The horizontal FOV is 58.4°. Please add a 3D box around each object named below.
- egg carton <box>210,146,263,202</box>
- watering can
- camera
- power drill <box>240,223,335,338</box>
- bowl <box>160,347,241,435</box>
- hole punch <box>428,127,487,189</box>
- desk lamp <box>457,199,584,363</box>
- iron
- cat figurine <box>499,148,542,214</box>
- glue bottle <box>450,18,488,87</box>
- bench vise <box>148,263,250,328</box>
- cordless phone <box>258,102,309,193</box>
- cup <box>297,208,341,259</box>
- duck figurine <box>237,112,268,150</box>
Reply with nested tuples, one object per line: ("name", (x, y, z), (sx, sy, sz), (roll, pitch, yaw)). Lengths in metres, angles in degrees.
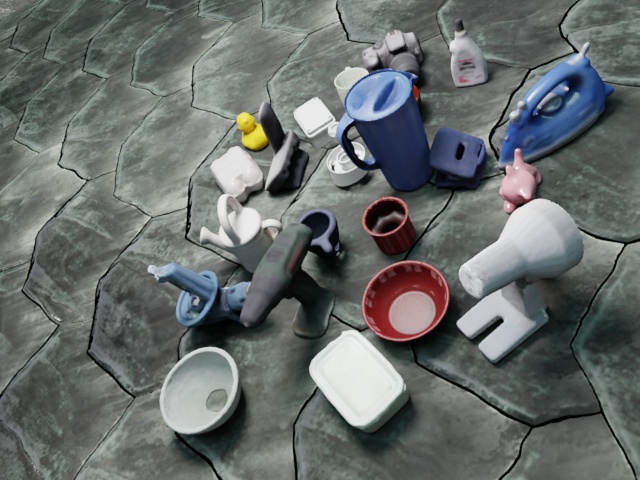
("egg carton", (-0.204, -0.163, 1.412), (0.107, 0.070, 0.150), (-38, 49, -3))
("watering can", (-0.168, -0.015, 1.203), (0.173, 0.195, 0.100), (-30, 49, 5))
("camera", (0.182, -0.431, 1.390), (0.143, 0.101, 0.136), (-20, 50, 13))
("power drill", (-0.052, 0.095, 1.054), (0.075, 0.209, 0.230), (1, 58, 28))
("bowl", (-0.212, 0.293, 1.081), (0.167, 0.075, 0.167), (-13, 52, 18))
("hole punch", (0.279, -0.168, 1.156), (0.100, 0.091, 0.109), (5, 60, 30))
("desk lamp", (0.303, 0.063, 0.894), (0.203, 0.214, 0.117), (-39, 49, -4))
("iron", (0.437, -0.259, 1.108), (0.258, 0.142, 0.118), (-39, 49, -4))
("cat figurine", (0.365, -0.109, 1.051), (0.067, 0.118, 0.128), (-2, 56, 26))
("glue bottle", (0.319, -0.414, 1.259), (0.078, 0.174, 0.037), (-8, 54, 22))
("bench vise", (-0.221, 0.093, 1.134), (0.207, 0.220, 0.121), (-25, 49, 9))
("cordless phone", (-0.109, -0.213, 1.323), (0.094, 0.186, 0.147), (-6, 54, 23))
("cup", (0.011, 0.004, 1.165), (0.091, 0.095, 0.117), (-34, 48, 1))
("duck figurine", (-0.180, -0.288, 1.479), (0.077, 0.086, 0.104), (-38, 48, -2))
